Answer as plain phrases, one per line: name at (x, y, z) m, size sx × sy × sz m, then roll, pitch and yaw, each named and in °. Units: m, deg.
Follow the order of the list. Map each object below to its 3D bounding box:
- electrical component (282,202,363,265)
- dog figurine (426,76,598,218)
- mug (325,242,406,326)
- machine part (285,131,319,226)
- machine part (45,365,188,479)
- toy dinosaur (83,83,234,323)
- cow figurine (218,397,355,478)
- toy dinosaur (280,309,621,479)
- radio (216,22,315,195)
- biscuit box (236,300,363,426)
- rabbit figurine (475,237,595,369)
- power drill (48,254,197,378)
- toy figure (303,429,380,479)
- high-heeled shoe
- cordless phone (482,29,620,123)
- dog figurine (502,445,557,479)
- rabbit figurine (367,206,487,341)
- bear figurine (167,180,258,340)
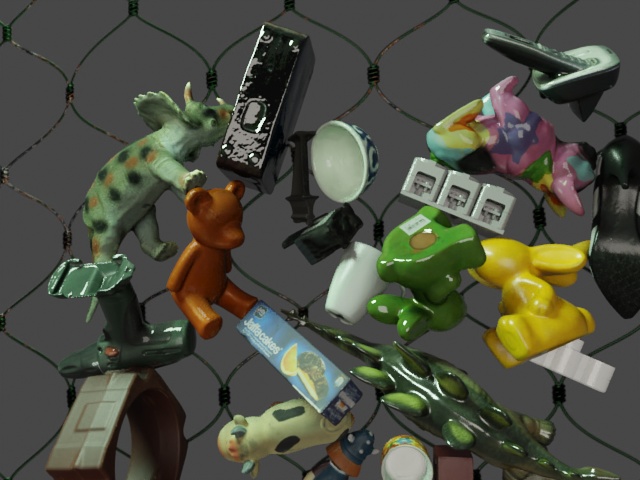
electrical component at (-0.002, -0.002, 0.799) m, size 0.119 × 0.075 × 0.047 m, roll -30°, pitch 103°, yaw 36°
dog figurine at (0.280, -0.111, 0.769) m, size 0.191 × 0.108 × 0.219 m, roll -34°, pitch 86°, yaw 2°
mug at (0.063, 0.074, 0.780) m, size 0.109 × 0.081 × 0.107 m, roll 33°, pitch 75°, yaw -1°
machine part at (-0.027, -0.092, 0.803) m, size 0.039 × 0.084 × 0.138 m, roll -2°, pitch 96°, yaw -16°
machine part at (-0.268, 0.293, 0.734) m, size 0.087 × 0.201 × 0.201 m, roll -8°, pitch 41°, yaw 12°
toy dinosaur at (-0.282, -0.072, 0.823) m, size 0.405 × 0.131 × 0.192 m, roll -43°, pitch 70°, yaw 7°
cow figurine at (-0.051, 0.271, 0.766) m, size 0.195 × 0.127 × 0.085 m, roll -15°, pitch 82°, yaw 2°
toy dinosaur at (0.142, 0.198, 0.716) m, size 0.472 × 0.198 × 0.105 m, roll 18°, pitch 75°, yaw 39°
radio at (-0.077, -0.191, 0.796) m, size 0.073 × 0.131 × 0.229 m, roll 17°, pitch 88°, yaw 5°
biscuit box at (-0.034, 0.166, 0.754) m, size 0.059 × 0.062 × 0.203 m, roll -47°, pitch 51°, yaw -11°
rabbit figurine at (0.275, 0.064, 0.717) m, size 0.162 × 0.121 × 0.173 m, roll -29°, pitch 64°, yaw 3°
power drill at (-0.311, 0.125, 0.781) m, size 0.232 × 0.086 × 0.207 m, roll -7°, pitch 123°, yaw 5°
toy figure at (0.023, 0.337, 0.788) m, size 0.154 × 0.064 × 0.058 m, roll -52°, pitch 46°, yaw -4°
high-heeled shoe at (0.436, -0.022, 0.777) m, size 0.086 × 0.145 × 0.248 m, roll 1°, pitch 118°, yaw 26°
cordless phone at (0.309, -0.253, 0.751) m, size 0.184 × 0.147 × 0.088 m, roll 25°, pitch 124°, yaw 2°
dog figurine at (0.270, 0.371, 0.751) m, size 0.172 × 0.121 × 0.191 m, roll -31°, pitch 70°, yaw 0°
rabbit figurine at (0.151, 0.069, 0.724) m, size 0.159 × 0.121 × 0.170 m, roll -37°, pitch 125°, yaw -17°
bear figurine at (-0.143, 0.022, 0.774) m, size 0.132 × 0.120 × 0.195 m, roll 38°, pitch 119°, yaw 21°
